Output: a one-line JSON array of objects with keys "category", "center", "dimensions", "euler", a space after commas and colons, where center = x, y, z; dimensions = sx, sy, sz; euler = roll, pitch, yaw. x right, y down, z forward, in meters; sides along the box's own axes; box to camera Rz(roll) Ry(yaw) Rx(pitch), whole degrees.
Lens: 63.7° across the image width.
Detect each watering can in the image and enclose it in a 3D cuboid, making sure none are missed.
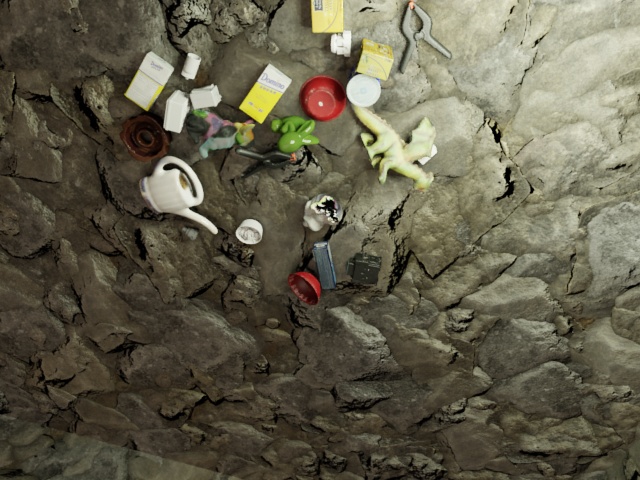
[{"category": "watering can", "center": [-0.531, -0.147, 1.918], "dimensions": [0.224, 0.106, 0.341], "euler": [-12, 119, 14]}]

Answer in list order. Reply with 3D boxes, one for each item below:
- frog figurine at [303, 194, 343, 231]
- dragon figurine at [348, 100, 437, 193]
[{"category": "frog figurine", "center": [0.006, -0.096, 1.912], "dimensions": [0.137, 0.125, 0.157], "euler": [15, 159, -13]}, {"category": "dragon figurine", "center": [0.263, -0.335, 1.715], "dimensions": [0.242, 0.124, 0.406], "euler": [-19, 104, 9]}]
